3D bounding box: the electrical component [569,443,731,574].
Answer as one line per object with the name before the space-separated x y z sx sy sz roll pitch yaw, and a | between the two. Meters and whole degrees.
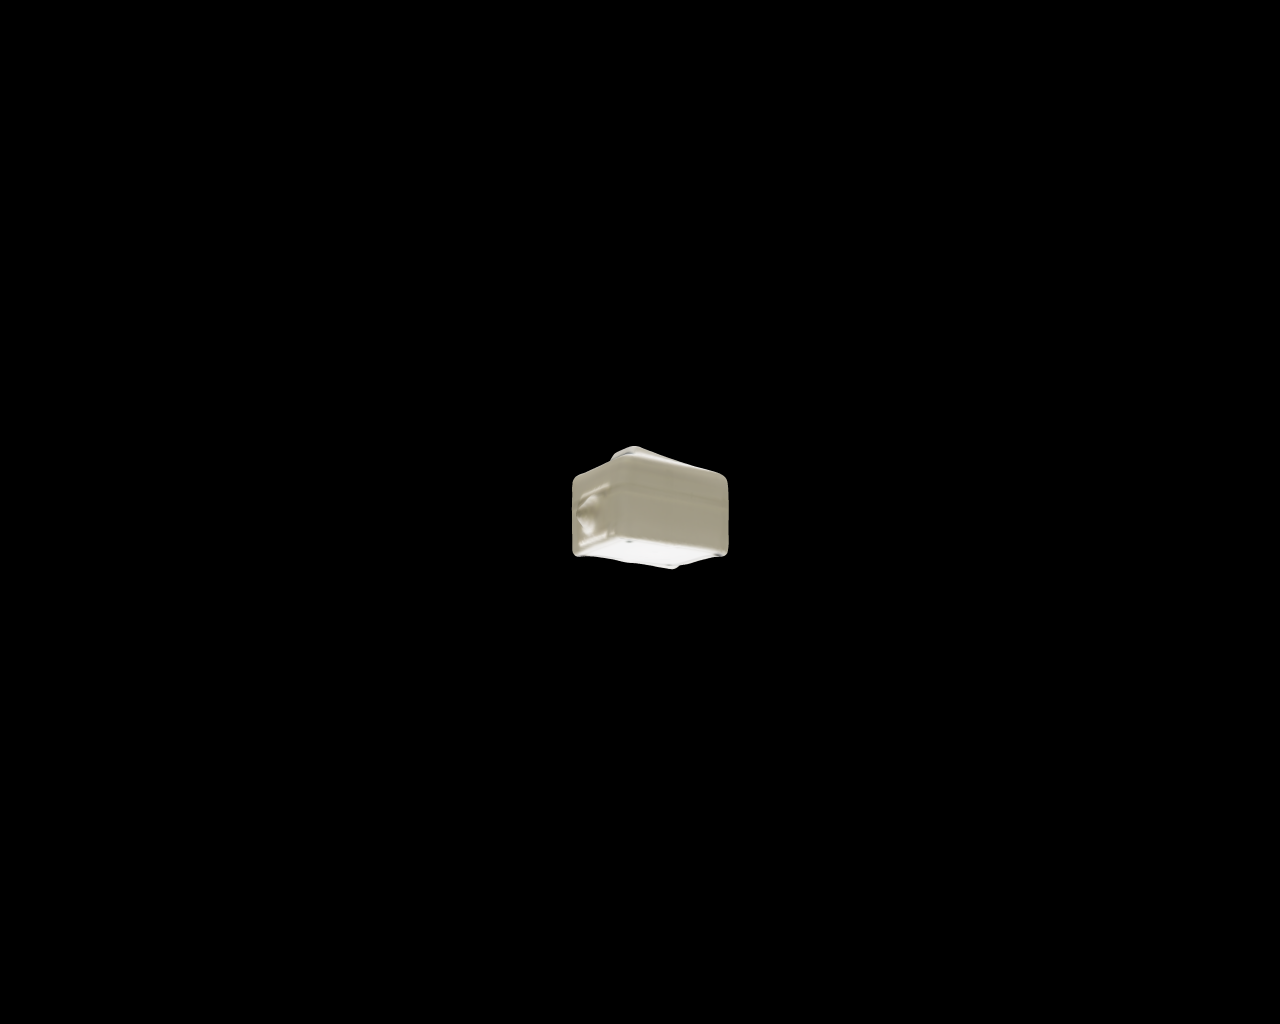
electrical component | 0.001 -0.003 0.650 0.096 0.061 0.061 10 -18 -33
